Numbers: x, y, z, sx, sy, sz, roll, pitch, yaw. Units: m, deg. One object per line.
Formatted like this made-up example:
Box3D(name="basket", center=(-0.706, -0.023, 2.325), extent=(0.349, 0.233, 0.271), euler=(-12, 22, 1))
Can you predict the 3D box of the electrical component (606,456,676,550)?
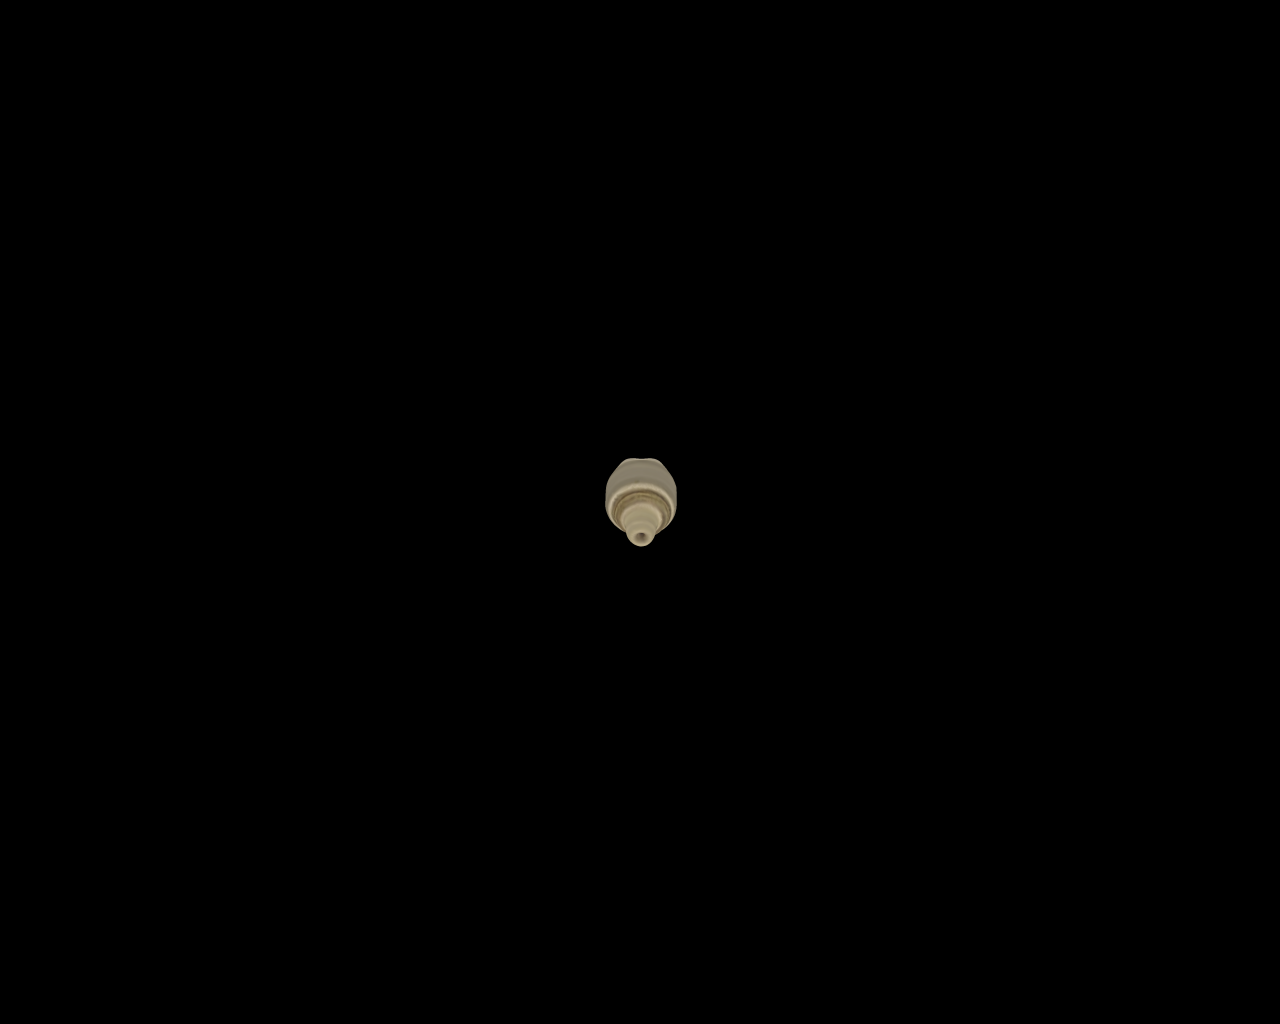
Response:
Box3D(name="electrical component", center=(0.001, -0.003, 0.650), extent=(0.043, 0.043, 0.062), euler=(0, 36, 0))
